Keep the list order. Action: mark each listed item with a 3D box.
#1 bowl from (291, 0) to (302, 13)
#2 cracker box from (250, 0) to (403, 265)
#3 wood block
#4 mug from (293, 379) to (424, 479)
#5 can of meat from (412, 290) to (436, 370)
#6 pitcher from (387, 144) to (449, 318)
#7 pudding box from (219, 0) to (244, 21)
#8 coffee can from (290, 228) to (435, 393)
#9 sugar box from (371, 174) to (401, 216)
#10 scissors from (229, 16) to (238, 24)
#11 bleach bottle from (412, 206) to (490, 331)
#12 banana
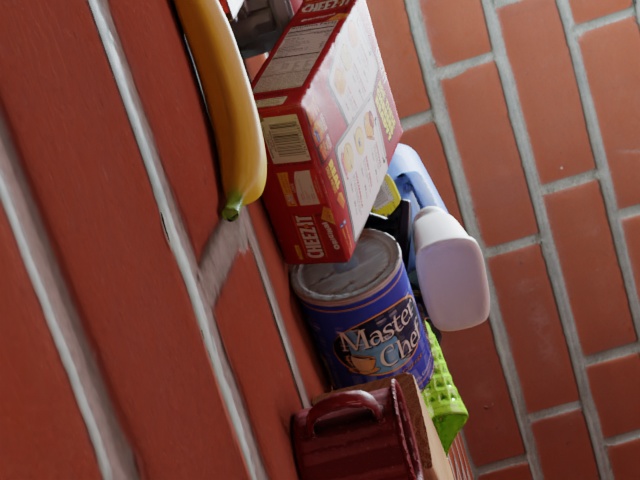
[{"bbox_3d":[-0.046,-0.309,1.314,0.162,0.055,0.162,-16,90,-83],"label":"bowl"},{"bbox_3d":[0.004,-0.106,0.976,0.213,0.072,0.164,-67,146,-48],"label":"cracker box"},{"bbox_3d":[0.067,0.211,0.954,0.206,0.091,0.090,65,12,-53],"label":"wood block"},{"bbox_3d":[0.026,0.151,0.789,0.117,0.081,0.093,67,11,-47],"label":"mug"},{"bbox_3d":[0.067,0.107,1.132,0.057,0.102,0.084,53,25,-69],"label":"can of meat"},{"bbox_3d":[0.121,-0.023,1.465,0.144,0.149,0.243,27,34,-43],"label":"pitcher"},{"bbox_3d":[-0.092,-0.219,0.839,0.113,0.039,0.090,-82,156,-68],"label":"pudding box"},{"bbox_3d":[0.041,0.075,0.988,0.103,0.103,0.140,-95,167,-55],"label":"coffee can"},{"bbox_3d":[0.051,-0.080,1.400,0.176,0.048,0.093,48,-13,53],"label":"sugar box"},{"bbox_3d":[-0.105,-0.292,0.979,0.096,0.016,0.202,57,19,-68],"label":"scissors"},{"bbox_3d":[0.133,0.011,1.180,0.251,0.068,0.102,-92,169,-73],"label":"bleach bottle"},{"bbox_3d":[-0.070,-0.109,0.776,0.069,0.037,0.198,35,40,-82],"label":"banana"}]
